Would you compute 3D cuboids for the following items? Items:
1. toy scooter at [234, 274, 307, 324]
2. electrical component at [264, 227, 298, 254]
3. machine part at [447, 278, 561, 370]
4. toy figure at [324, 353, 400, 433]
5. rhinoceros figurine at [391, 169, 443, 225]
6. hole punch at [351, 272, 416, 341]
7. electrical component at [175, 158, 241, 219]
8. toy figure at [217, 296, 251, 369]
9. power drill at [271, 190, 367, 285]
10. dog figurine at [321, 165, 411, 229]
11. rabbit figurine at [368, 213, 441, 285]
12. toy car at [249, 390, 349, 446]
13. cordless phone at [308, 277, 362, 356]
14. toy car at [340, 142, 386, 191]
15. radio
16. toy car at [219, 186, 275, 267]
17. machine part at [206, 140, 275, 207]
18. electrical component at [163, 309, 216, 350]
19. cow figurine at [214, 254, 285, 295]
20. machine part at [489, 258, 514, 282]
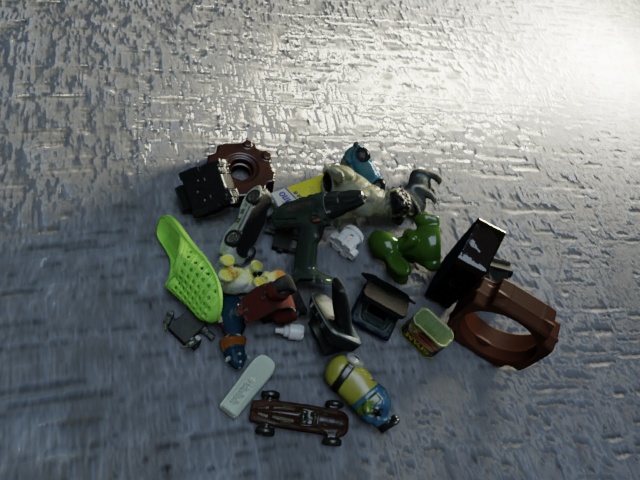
[{"bbox_3d":[-0.104,0.137,1.122,0.135,0.183,0.075,-26,65,-3],"label":"toy scooter"},{"bbox_3d":[-0.090,0.001,1.275,0.094,0.021,0.063,16,60,-5],"label":"electrical component"},{"bbox_3d":[0.404,0.186,1.191,0.201,0.201,0.087,32,57,5],"label":"machine part"},{"bbox_3d":[0.085,0.315,1.111,0.089,0.082,0.180,-29,74,-28],"label":"toy figure"},{"bbox_3d":[0.245,-0.113,1.393,0.112,0.073,0.190,30,58,2],"label":"rhinoceros figurine"},{"bbox_3d":[0.136,0.153,1.222,0.142,0.092,0.116,27,29,5],"label":"hole punch"},{"bbox_3d":[-0.263,-0.114,1.237,0.134,0.058,0.115,-20,88,15],"label":"electrical component"},{"bbox_3d":[-0.181,0.195,1.125,0.064,0.057,0.154,-5,67,-10],"label":"toy figure"},{"bbox_3d":[-0.002,-0.004,1.191,0.232,0.086,0.207,-1,93,28],"label":"power drill"},{"bbox_3d":[0.112,-0.119,1.296,0.190,0.121,0.172,-10,75,-26],"label":"dog figurine"},{"bbox_3d":[0.203,0.026,1.302,0.170,0.121,0.159,0,67,7],"label":"rabbit figurine"},{"bbox_3d":[-0.039,0.355,1.075,0.202,0.053,0.089,13,63,-8],"label":"toy car"},{"bbox_3d":[0.025,0.134,1.119,0.089,0.184,0.147,-15,38,-13],"label":"cordless phone"},{"bbox_3d":[0.097,-0.161,1.376,0.103,0.109,0.161,-27,87,0],"label":"toy car"},{"bbox_3d":[0.326,0.060,1.227,0.073,0.229,0.131,30,62,8],"label":"radio"},{"bbox_3d":[-0.164,-0.034,1.237,0.056,0.073,0.202,2,58,37],"label":"toy car"},{"bbox_3d":[-0.196,-0.163,1.321,0.179,0.056,0.179,5,62,-10],"label":"machine part"},{"bbox_3d":[-0.277,0.184,1.113,0.078,0.045,0.102,-37,75,-27],"label":"electrical component"},{"bbox_3d":[-0.159,0.093,1.176,0.167,0.098,0.068,15,51,-28],"label":"cow figurine"},{"bbox_3d":[0.446,0.103,1.345,0.084,0.039,0.139,21,57,-8],"label":"machine part"}]
